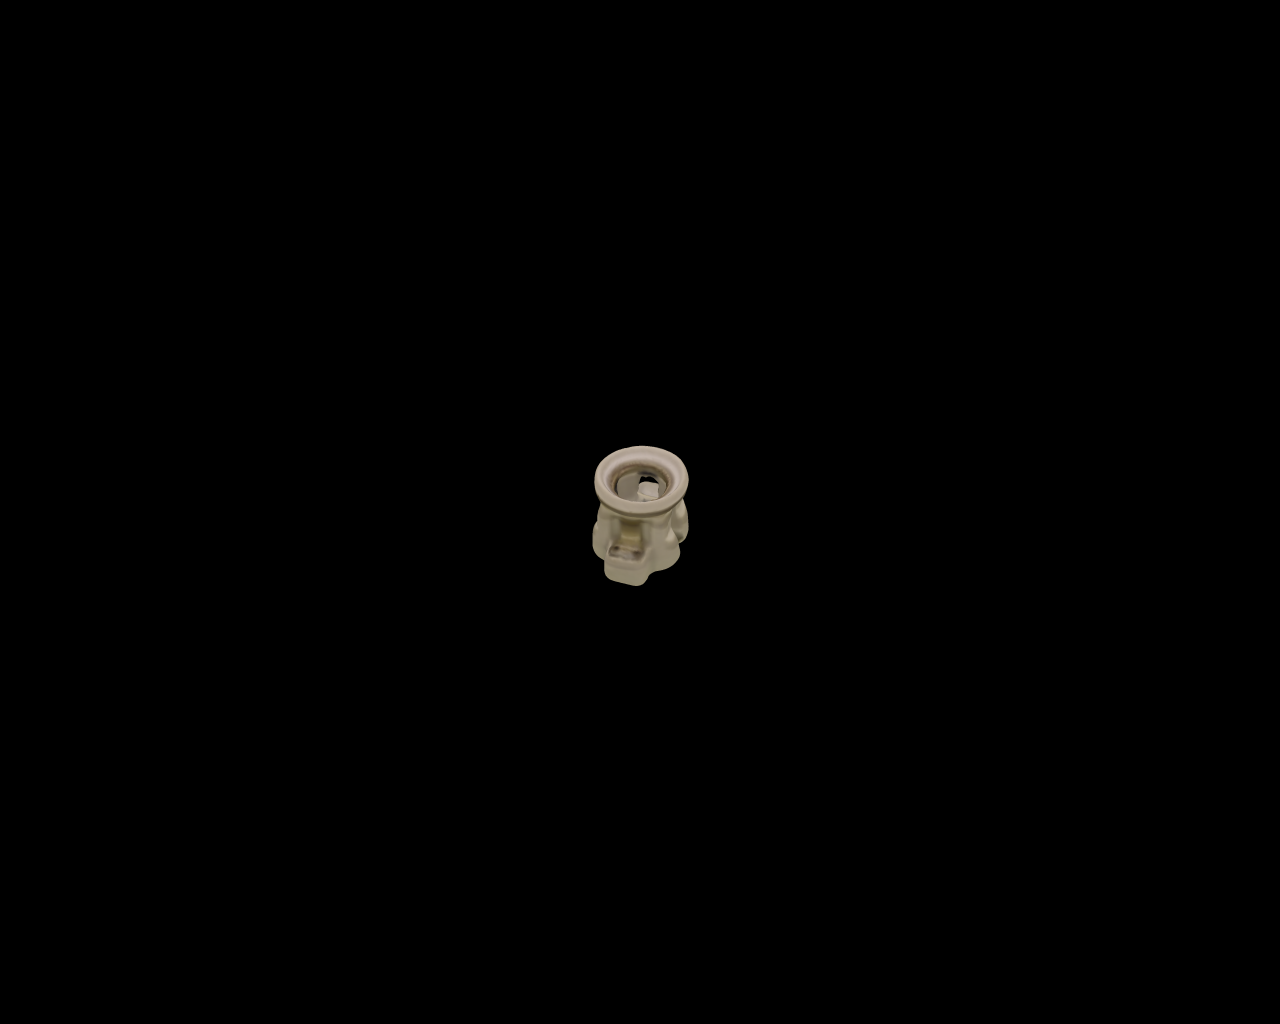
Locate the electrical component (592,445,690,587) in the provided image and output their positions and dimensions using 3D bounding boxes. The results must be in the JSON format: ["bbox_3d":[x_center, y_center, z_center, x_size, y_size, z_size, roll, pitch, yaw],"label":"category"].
[{"bbox_3d":[0.001,-0.003,0.650,0.058,0.056,0.078,11,43,12],"label":"electrical component"}]
